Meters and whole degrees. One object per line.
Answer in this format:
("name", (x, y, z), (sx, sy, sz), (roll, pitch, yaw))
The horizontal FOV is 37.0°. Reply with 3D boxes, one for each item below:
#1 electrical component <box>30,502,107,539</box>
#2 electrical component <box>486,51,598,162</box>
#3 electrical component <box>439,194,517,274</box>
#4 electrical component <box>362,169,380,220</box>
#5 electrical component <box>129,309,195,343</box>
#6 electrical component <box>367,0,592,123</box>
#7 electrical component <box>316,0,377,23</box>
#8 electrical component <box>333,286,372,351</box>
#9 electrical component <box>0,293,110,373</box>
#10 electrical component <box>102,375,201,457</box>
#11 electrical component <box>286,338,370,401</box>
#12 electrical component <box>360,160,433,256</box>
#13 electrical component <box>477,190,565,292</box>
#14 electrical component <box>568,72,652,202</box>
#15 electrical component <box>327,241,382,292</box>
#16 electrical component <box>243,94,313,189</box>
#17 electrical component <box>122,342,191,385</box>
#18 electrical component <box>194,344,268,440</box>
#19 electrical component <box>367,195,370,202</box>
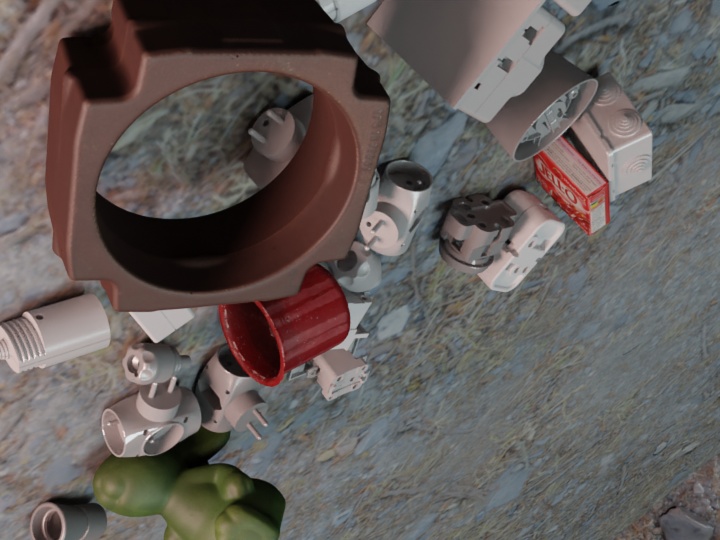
("electrical component", (-0.269, 0.237, 1.005), (0.044, 0.044, 0.065), (-49, 154, 15))
("electrical component", (0.161, -0.143, 0.955), (0.099, 0.064, 0.099), (-29, 149, -19))
("electrical component", (0.111, -0.034, 1.054), (0.078, 0.058, 0.057), (-14, 139, -39))
("electrical component", (-0.004, -0.076, 0.883), (0.040, 0.040, 0.078), (-26, 148, -23))
("electrical component", (-0.149, 0.001, 0.815), (0.076, 0.047, 0.083), (-35, 150, -8))
("electrical component", (0.108, -0.210, 0.762), (0.186, 0.105, 0.060), (-50, 149, 17))
("electrical component", (-0.024, -0.183, 0.715), (0.078, 0.040, 0.040), (-32, 150, -13))
("electrical component", (-0.025, 0.041, 1.016), (0.081, 0.042, 0.063), (-1, 129, -49))
("electrical component", (-0.230, 0.049, 0.790), (0.081, 0.043, 0.043), (-18, 144, -33))
("electrical component", (-0.179, 0.122, 0.946), (0.077, 0.044, 0.079), (-14, 142, -38))
("electrical component", (-0.028, 0.090, 1.057), (0.081, 0.063, 0.042), (-19, 144, -31))
("electrical component", (0.025, -0.045, 0.937), (0.079, 0.043, 0.077), (-50, 165, -47))
("electrical component", (0.154, -0.032, 1.102), (0.095, 0.059, 0.054), (-51, 149, 19))
("electrical component", (0.240, -0.129, 1.032), (0.048, 0.099, 0.099), (-25, 150, 1))
("electrical component", (0.000, 0.000, 0.987), (0.043, 0.043, 0.062), (-44, 151, 6))
("electrical component", (-0.054, -0.095, 0.796), (0.077, 0.044, 0.079), (-45, 149, 8))
("electrical component", (-0.169, 0.078, 0.910), (0.061, 0.035, 0.035), (3, 129, -53))
("electrical component", (-0.111, 0.121, 0.987), (0.043, 0.079, 0.077), (-17, 143, -44))
("electrical component", (-0.038, -0.058, 0.853), (0.081, 0.043, 0.043), (-22, 159, 26))
